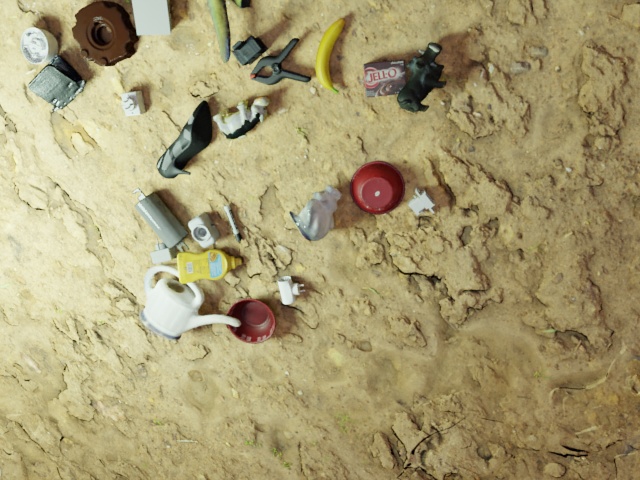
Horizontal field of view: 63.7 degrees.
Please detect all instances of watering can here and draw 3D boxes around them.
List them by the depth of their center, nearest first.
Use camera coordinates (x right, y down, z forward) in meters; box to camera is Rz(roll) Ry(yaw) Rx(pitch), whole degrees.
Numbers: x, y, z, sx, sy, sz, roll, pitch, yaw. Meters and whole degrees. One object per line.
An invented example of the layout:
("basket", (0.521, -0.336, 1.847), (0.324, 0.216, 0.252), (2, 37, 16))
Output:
("watering can", (-0.433, 0.230, 1.638), (0.349, 0.105, 0.221), (36, 108, 7))

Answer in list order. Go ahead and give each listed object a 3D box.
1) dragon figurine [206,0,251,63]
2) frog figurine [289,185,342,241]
("dragon figurine", (-0.308, -0.700, 1.359), (0.244, 0.123, 0.404), (21, 109, 19))
("frog figurine", (0.005, -0.075, 1.492), (0.159, 0.125, 0.135), (-32, 135, 7))
